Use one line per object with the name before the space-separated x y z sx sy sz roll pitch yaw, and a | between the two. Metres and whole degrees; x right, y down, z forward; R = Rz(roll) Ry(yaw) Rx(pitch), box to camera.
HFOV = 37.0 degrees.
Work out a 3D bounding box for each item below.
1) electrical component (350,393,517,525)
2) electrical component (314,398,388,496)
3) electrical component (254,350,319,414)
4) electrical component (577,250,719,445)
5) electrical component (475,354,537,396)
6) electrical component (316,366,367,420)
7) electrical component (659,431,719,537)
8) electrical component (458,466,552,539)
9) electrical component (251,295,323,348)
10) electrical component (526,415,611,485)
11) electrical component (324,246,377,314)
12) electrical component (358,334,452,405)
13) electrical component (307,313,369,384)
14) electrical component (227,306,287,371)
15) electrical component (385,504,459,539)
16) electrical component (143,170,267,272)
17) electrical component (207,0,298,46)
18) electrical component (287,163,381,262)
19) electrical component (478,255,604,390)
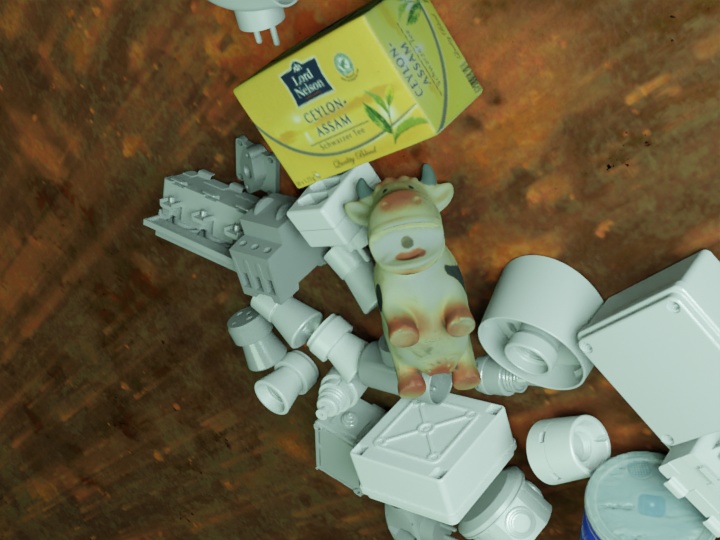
electrical component | 0.067 0.164 0.973 0.109 0.109 0.056 9 128 40
electrical component | -0.004 0.169 1.090 0.062 0.061 0.096 27 141 24
electrical component | -0.075 0.116 1.115 0.045 0.055 0.045 27 141 25
electrical component | 0.227 0.057 0.747 0.108 0.056 0.109 48 145 -3
electrical component | 0.126 0.089 0.902 0.061 0.035 0.035 2 126 41
electrical component | -0.020 0.118 1.048 0.040 0.078 0.040 13 124 21
electrical component | 0.284 0.163 0.789 0.121 0.063 0.078 45 145 1
electrical component | 0.133 0.225 0.990 0.051 0.080 0.080 43 145 -4
electrical component | -0.075 0.040 1.053 0.065 0.044 0.044 39 145 18
electrical component | 0.175 0.148 0.894 0.047 0.055 0.055 -23 107 49
electrical component | 0.000 0.000 0.937 0.065 0.044 0.044 49 145 5
electrical component | 0.038 0.078 0.970 0.077 0.044 0.079 12 131 33
electrical component | -0.017 0.074 1.023 0.055 0.045 0.045 40 144 9
electrical component | -0.107 0.070 1.111 0.045 0.045 0.055 0 124 46
electrical component | 0.070 0.266 1.125 0.079 0.043 0.077 13 133 38
electrical component | -0.129 -0.046 1.001 0.121 0.079 0.063 23 117 29
electrical component | -0.079 -0.206 0.811 0.077 0.043 0.079 15 135 36
electrical component | -0.008 -0.041 0.883 0.047 0.065 0.076 -1 133 48
electrical component | 0.143 0.045 0.836 0.099 0.064 0.099 25 152 15
